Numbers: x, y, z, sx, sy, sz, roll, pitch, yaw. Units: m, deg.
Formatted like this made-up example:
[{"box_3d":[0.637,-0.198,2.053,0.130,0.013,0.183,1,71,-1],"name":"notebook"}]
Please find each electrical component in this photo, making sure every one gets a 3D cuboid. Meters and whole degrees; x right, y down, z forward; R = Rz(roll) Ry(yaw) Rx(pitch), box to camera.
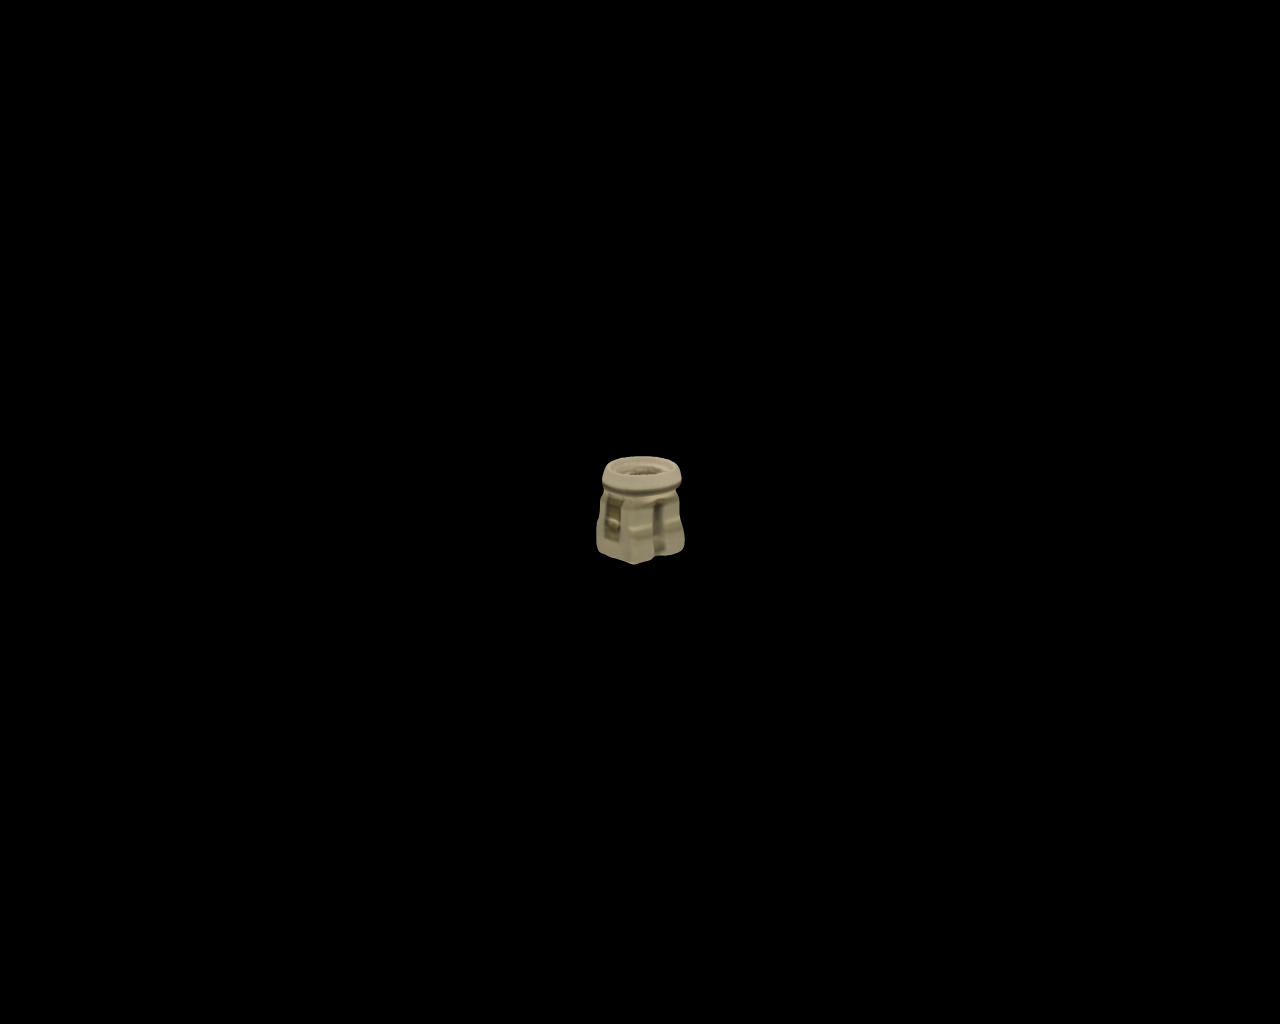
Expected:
[{"box_3d":[0.001,-0.003,0.650,0.066,0.055,0.048,-14,22,-40],"name":"electrical component"}]
